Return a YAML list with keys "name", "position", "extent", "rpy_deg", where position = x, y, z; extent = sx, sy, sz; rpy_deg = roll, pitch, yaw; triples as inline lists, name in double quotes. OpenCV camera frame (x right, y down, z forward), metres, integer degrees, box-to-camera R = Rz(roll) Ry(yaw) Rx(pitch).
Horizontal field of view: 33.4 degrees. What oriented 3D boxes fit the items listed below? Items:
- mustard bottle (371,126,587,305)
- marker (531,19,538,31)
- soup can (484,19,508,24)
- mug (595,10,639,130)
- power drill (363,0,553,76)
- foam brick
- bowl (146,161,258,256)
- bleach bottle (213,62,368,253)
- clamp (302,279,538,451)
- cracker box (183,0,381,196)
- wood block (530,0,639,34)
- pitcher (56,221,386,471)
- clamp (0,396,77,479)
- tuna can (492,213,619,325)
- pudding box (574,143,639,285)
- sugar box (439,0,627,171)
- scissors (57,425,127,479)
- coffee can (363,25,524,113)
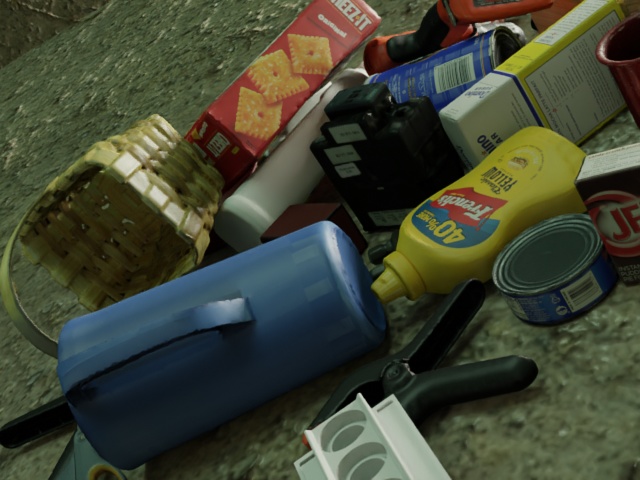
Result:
- name: "mustard bottle"
  position: [0.121, -0.011, 0.838]
  extent: [0.191, 0.058, 0.096]
  rpy_deg: [-36, 38, -8]
- name: "marker"
  position: [0.249, -0.266, 1.199]
  extent: [0.020, 0.020, 0.121]
  rpy_deg: [-20, 28, 27]
- name: "soup can"
  position: [0.168, -0.248, 1.207]
  extent: [0.069, 0.068, 0.102]
  rpy_deg: [0, 42, 51]
- name: "mug"
  position: [0.281, -0.130, 0.839]
  extent: [0.093, 0.081, 0.117]
  rpy_deg: [-33, 25, 2]
- name: "power drill"
  position: [0.152, -0.211, 1.051]
  extent: [0.184, 0.057, 0.188]
  rpy_deg: [-14, -9, -19]
- name: "foam brick"
  position: [-0.006, 0.001, 0.988]
  extent: [0.078, 0.053, 0.051]
  rpy_deg: [-1, 40, 51]
- name: "bowl"
  position: [-0.125, -0.031, 1.186]
  extent: [0.162, 0.055, 0.162]
  rpy_deg: [-27, 26, 14]
- name: "bleach bottle"
  position: [-0.008, -0.096, 1.093]
  extent: [0.250, 0.068, 0.103]
  rpy_deg: [-53, 4, -21]
- name: "clamp"
  position: [0.064, 0.095, 0.750]
  extent: [0.171, 0.039, 0.120]
  rpy_deg: [-28, 24, 13]
- name: "cracker box"
  position: [-0.048, -0.149, 1.094]
  extent: [0.213, 0.072, 0.164]
  rpy_deg: [-49, 6, -24]
- name: "wood block"
  position: [0.280, -0.226, 1.004]
  extent: [0.091, 0.090, 0.206]
  rpy_deg: [-34, 24, -3]
- name: "pitcher"
  position: [-0.079, 0.078, 0.841]
  extent: [0.243, 0.145, 0.149]
  rpy_deg: [-25, 27, 12]
- name: "clamp"
  position: [-0.205, 0.145, 0.986]
  extent: [0.209, 0.036, 0.165]
  rpy_deg: [-46, 32, -21]
- name: "tuna can"
  position: [0.169, 0.021, 0.762]
  extent: [0.086, 0.033, 0.086]
  rpy_deg: [-28, 25, 14]
- name: "pudding box"
  position: [0.235, -0.023, 0.693]
  extent: [0.114, 0.090, 0.039]
  rpy_deg: [-15, 30, 35]
- name: "sugar box"
  position: [0.194, -0.121, 0.915]
  extent: [0.176, 0.093, 0.048]
  rpy_deg: [-36, 24, -5]
- name: "scissors"
  position: [-0.211, 0.183, 0.893]
  extent: [0.096, 0.016, 0.202]
  rpy_deg: [-33, 39, -7]
- name: "coffee can"
  position: [0.124, -0.129, 1.005]
  extent: [0.141, 0.102, 0.102]
  rpy_deg: [-17, 30, 32]
